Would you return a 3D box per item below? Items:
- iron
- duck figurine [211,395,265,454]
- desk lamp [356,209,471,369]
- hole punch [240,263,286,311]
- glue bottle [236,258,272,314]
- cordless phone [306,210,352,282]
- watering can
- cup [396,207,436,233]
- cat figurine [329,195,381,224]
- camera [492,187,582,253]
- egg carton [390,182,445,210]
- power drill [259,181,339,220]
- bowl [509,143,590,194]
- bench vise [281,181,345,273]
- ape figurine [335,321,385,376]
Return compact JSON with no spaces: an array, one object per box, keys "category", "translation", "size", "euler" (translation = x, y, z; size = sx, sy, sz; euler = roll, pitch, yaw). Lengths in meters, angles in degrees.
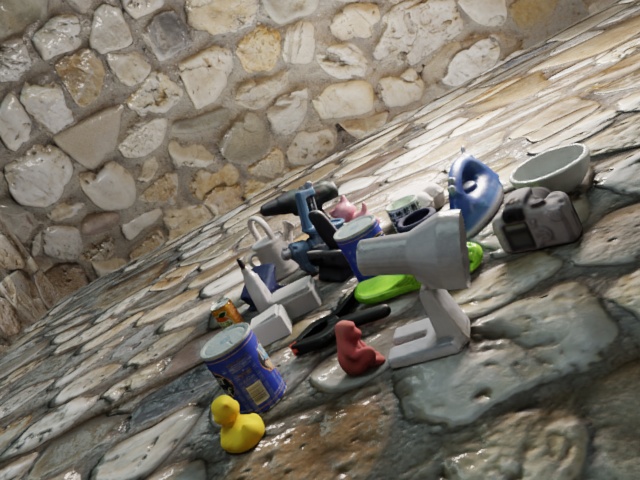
[{"category":"iron","translation":[0.331,-0.115,1.309],"size":[0.118,0.141,0.259],"euler":[-19,19,33]},{"category":"duck figurine","translation":[-0.146,0.300,0.957],"size":[0.078,0.086,0.104],"euler":[-39,18,-29]},{"category":"desk lamp","translation":[0.160,0.072,0.890],"size":[0.202,0.214,0.118],"euler":[-22,17,24]},{"category":"hole punch","translation":[-0.156,0.124,1.520],"size":[0.108,0.091,0.101],"euler":[-17,20,37]},{"category":"glue bottle","translation":[-0.155,0.116,1.390],"size":[0.037,0.173,0.078],"euler":[-28,16,7]},{"category":"cordless phone","translation":[0.013,0.005,1.416],"size":[0.094,0.185,0.147],"euler":[-39,19,-31]},{"category":"watering can","translation":[-0.142,0.010,1.660],"size":[0.100,0.194,0.173],"euler":[-17,20,37]},{"category":"cup","translation":[0.221,-0.011,1.266],"size":[0.092,0.095,0.117],"euler":[-37,17,-26]},{"category":"cat figurine","translation":[0.094,-0.076,1.652],"size":[0.127,0.118,0.067],"euler":[-13,23,46]},{"category":"camera","translation":[0.406,-0.057,1.068],"size":[0.142,0.101,0.137],"euler":[-14,22,43]},{"category":"egg carton","translation":[0.258,-0.102,1.532],"size":[0.107,0.069,0.150],"euler":[-39,18,-31]},{"category":"power drill","translation":[-0.031,-0.062,1.661],"size":[0.230,0.209,0.075],"euler":[-31,16,-6]},{"category":"bowl","translation":[0.490,-0.131,1.202],"size":[0.167,0.075,0.167],"euler":[-27,16,9]},{"category":"bench vise","translation":[-0.022,-0.034,1.535],"size":[0.121,0.220,0.208],"euler":[-10,25,49]},{"category":"ape figurine","translation":[0.057,0.177,0.972],"size":[0.076,0.092,0.078],"euler":[-27,16,10]}]
